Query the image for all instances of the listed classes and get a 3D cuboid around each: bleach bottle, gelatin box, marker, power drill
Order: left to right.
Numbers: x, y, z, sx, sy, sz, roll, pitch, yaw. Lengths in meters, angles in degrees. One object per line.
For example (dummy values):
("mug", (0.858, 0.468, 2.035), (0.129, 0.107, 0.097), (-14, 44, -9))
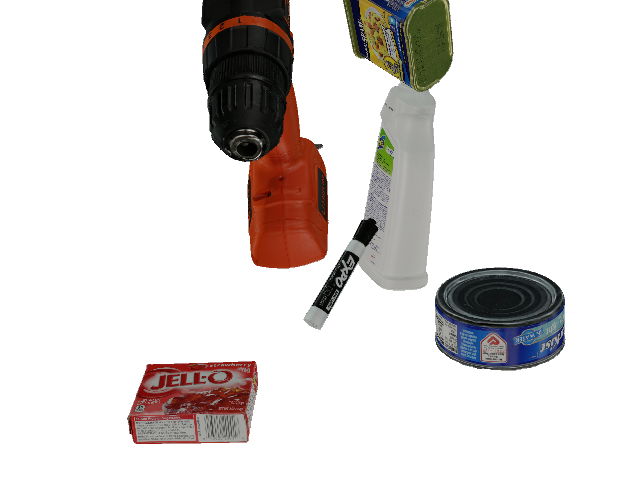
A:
("gelatin box", (-0.095, 0.122, 0.813), (0.089, 0.030, 0.073), (-1, 24, 4))
("power drill", (-0.032, -0.070, 0.668), (0.057, 0.184, 0.187), (-4, -43, 4))
("marker", (0.021, 0.030, 1.021), (0.020, 0.121, 0.020), (28, -18, 10))
("bleach bottle", (0.097, -0.075, 1.242), (0.068, 0.251, 0.103), (-2, 23, -22))

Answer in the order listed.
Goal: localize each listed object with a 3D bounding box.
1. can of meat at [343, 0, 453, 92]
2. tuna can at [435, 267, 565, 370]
("can of meat", (0.073, -0.195, 0.970), (0.057, 0.102, 0.084), (-38, 53, -17))
("tuna can", (0.118, 0.050, 0.705), (0.086, 0.034, 0.086), (-4, 24, 2))
